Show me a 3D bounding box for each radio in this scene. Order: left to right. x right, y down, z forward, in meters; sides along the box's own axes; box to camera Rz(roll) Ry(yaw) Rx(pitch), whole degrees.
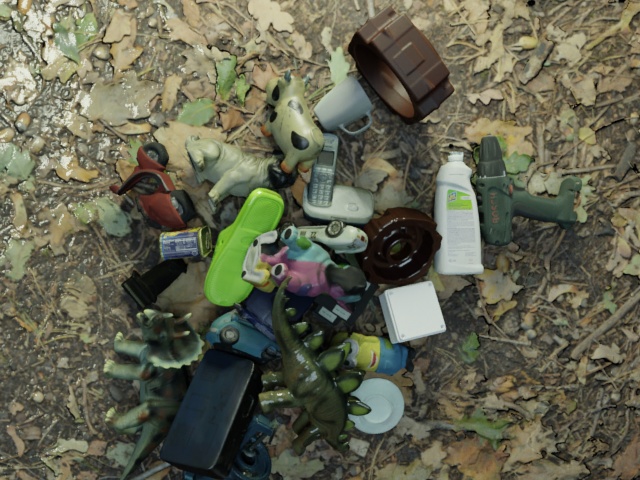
[{"bbox_3d":[-0.205,0.340,1.062,0.131,0.073,0.229,5,57,25],"label":"radio"}]

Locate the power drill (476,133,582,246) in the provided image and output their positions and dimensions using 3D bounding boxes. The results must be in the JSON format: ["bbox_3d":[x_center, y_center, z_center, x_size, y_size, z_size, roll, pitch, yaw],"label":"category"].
[{"bbox_3d":[0.427,-0.100,1.113,0.207,0.086,0.231,2,97,-7],"label":"power drill"}]

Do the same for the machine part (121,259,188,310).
[{"bbox_3d":[-0.342,0.081,1.121,0.139,0.039,0.084,-33,92,3],"label":"machine part"}]

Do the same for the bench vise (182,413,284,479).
[{"bbox_3d":[-0.175,0.432,1.121,0.223,0.129,0.240,38,111,-14],"label":"bench vise"}]

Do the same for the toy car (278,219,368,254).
[{"bbox_3d":[-0.002,-0.003,1.065,0.202,0.073,0.056,-1,72,34],"label":"toy car"}]

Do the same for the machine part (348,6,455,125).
[{"bbox_3d":[0.150,-0.323,1.010,0.087,0.201,0.201,-41,97,-1],"label":"machine part"}]

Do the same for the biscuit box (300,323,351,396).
[{"bbox_3d":[0.002,0.277,1.130,0.063,0.059,0.202,-27,110,1],"label":"biscuit box"}]

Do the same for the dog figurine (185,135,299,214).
[{"bbox_3d":[-0.156,-0.159,1.080,0.190,0.121,0.172,-26,100,-14],"label":"dog figurine"}]

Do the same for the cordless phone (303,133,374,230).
[{"bbox_3d":[0.043,-0.120,1.093,0.147,0.089,0.184,7,93,-3],"label":"cordless phone"}]

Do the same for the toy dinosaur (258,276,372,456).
[{"bbox_3d":[-0.017,0.270,1.035,0.199,0.105,0.470,-25,122,4],"label":"toy dinosaur"}]

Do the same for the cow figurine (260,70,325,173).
[{"bbox_3d":[-0.054,-0.240,1.046,0.127,0.085,0.195,-43,63,34],"label":"cow figurine"}]

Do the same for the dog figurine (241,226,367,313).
[{"bbox_3d":[-0.017,0.069,1.036,0.219,0.192,0.108,29,64,-34],"label":"dog figurine"}]

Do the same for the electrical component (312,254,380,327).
[{"bbox_3d":[0.042,0.114,1.132,0.115,0.058,0.134,37,94,-4],"label":"electrical component"}]

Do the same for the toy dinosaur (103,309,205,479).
[{"bbox_3d":[-0.338,0.313,1.116,0.192,0.131,0.404,0,103,-2],"label":"toy dinosaur"}]

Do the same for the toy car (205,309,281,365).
[{"bbox_3d":[-0.149,0.190,1.112,0.162,0.109,0.103,21,66,-9],"label":"toy car"}]

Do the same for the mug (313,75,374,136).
[{"bbox_3d":[0.049,-0.256,1.076,0.107,0.081,0.109,-30,86,10],"label":"mug"}]

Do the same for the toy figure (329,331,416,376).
[{"bbox_3d":[0.108,0.242,1.141,0.180,0.089,0.082,8,77,-13],"label":"toy figure"}]

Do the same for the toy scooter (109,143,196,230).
[{"bbox_3d":[-0.343,-0.093,1.081,0.135,0.075,0.183,-26,94,0],"label":"toy scooter"}]

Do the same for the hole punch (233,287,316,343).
[{"bbox_3d":[-0.083,0.130,1.078,0.142,0.116,0.092,39,128,6],"label":"hole punch"}]

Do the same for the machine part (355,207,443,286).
[{"bbox_3d":[0.157,0.014,1.087,0.179,0.056,0.179,-11,128,-15],"label":"machine part"}]
